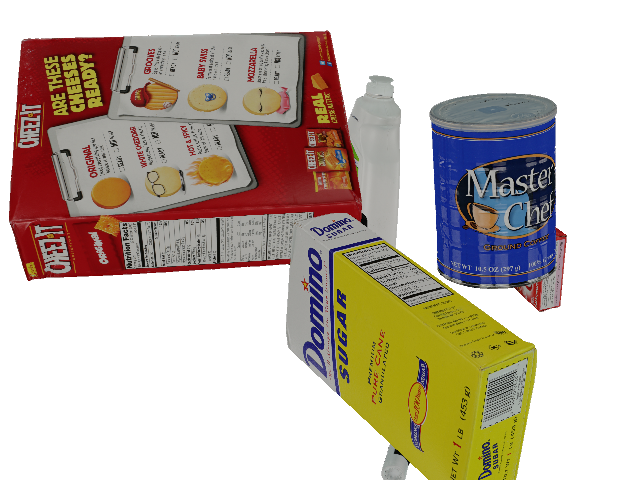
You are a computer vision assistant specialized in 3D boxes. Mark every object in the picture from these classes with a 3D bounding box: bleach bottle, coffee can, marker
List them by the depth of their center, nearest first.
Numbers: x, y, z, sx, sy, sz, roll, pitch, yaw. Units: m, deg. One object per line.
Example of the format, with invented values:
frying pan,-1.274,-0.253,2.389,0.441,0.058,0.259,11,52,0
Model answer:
marker,0.069,0.153,0.862,0.020,0.020,0.121,0,25,15
coffee can,0.146,-0.043,0.895,0.103,0.140,0.103,-4,20,1
bleach bottle,0.058,-0.062,1.235,0.068,0.251,0.103,-2,23,-20

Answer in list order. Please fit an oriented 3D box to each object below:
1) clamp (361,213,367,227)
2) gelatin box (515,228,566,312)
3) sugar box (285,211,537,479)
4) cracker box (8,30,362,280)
clamp,-0.056,-0.002,0.926,0.210,0.036,0.164,2,13,-3
gelatin box,0.228,0.020,1.138,0.030,0.089,0.073,-12,29,-17
sugar box,0.043,0.061,0.606,0.048,0.093,0.176,-15,32,-33
cracker box,-0.089,-0.060,0.709,0.213,0.164,0.072,-4,-38,-6
